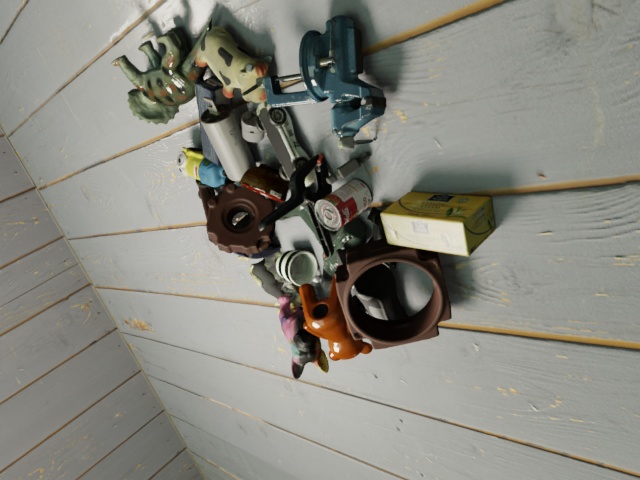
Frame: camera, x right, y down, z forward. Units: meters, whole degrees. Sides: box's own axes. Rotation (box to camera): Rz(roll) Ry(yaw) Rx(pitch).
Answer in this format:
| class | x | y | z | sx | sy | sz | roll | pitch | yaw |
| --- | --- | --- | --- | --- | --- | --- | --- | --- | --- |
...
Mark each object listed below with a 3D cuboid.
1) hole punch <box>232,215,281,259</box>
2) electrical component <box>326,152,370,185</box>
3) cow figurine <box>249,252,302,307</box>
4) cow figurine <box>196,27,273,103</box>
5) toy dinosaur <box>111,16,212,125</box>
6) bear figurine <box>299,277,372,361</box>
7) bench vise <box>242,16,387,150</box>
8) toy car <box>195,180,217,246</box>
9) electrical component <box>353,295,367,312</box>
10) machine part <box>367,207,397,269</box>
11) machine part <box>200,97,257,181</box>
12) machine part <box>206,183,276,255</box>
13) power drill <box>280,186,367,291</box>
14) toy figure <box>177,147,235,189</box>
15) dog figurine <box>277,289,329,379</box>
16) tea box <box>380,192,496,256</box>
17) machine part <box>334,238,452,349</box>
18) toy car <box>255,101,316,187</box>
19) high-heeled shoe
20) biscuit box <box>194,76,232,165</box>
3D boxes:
| class | x | y | z | sx | sy | sz | roll | pitch | yaw |
| --- | --- | --- | --- | --- | --- | --- | --- | --- | --- |
| hole punch | -0.177 | 0.006 | 1.386 | 0.142 | 0.116 | 0.092 | 21 | 141 | 37 |
| electrical component | 0.054 | -0.139 | 1.043 | 0.021 | 0.094 | 0.063 | 55 | -178 | -7 |
| cow figurine | -0.112 | 0.119 | 1.414 | 0.068 | 0.098 | 0.167 | -30 | 94 | 48 |
| cow figurine | -0.169 | -0.359 | 1.105 | 0.195 | 0.085 | 0.127 | 50 | 147 | 12 |
| toy dinosaur | -0.349 | -0.382 | 1.269 | 0.405 | 0.131 | 0.192 | 2 | 133 | 43 |
| bear figurine | 0.041 | 0.187 | 1.222 | 0.120 | 0.132 | 0.195 | -17 | 141 | 18 |
| bench vise | -0.006 | -0.265 | 0.944 | 0.241 | 0.129 | 0.223 | 2 | 113 | 28 |
| toy car | -0.293 | -0.083 | 1.442 | 0.089 | 0.053 | 0.202 | 110 | 144 | -62 |
| electrical component | 0.093 | 0.166 | 1.261 | 0.119 | 0.048 | 0.074 | -19 | 102 | 52 |
| machine part | 0.124 | -0.002 | 1.092 | 0.084 | 0.039 | 0.138 | 35 | 152 | 39 |
| machine part | -0.206 | -0.220 | 1.229 | 0.079 | 0.079 | 0.242 | 24 | 149 | 35 |
| machine part | -0.189 | -0.050 | 1.293 | 0.179 | 0.179 | 0.056 | 46 | 168 | 11 |
| power drill | -0.002 | -0.004 | 1.205 | 0.207 | 0.086 | 0.232 | 51 | 143 | 11 |
| toy figure | -0.291 | -0.185 | 1.386 | 0.180 | 0.089 | 0.082 | 20 | 102 | 26 |
| dog figurine | -0.040 | 0.243 | 1.327 | 0.191 | 0.108 | 0.219 | 92 | 169 | -53 |
| tea box | 0.203 | -0.032 | 0.931 | 0.170 | 0.098 | 0.068 | 7 | 124 | 44 |
| machine part | 0.140 | 0.101 | 1.031 | 0.201 | 0.087 | 0.201 | -14 | 112 | 10 |
| toy car | -0.074 | -0.204 | 1.144 | 0.074 | 0.056 | 0.201 | -8 | 111 | 58 |
| high-heeled shoe | 0.111 | 0.119 | 1.164 | 0.249 | 0.086 | 0.145 | 46 | 157 | 0 |
| biscuit box | -0.247 | -0.279 | 1.275 | 0.063 | 0.059 | 0.202 | 32 | 138 | 27 |
